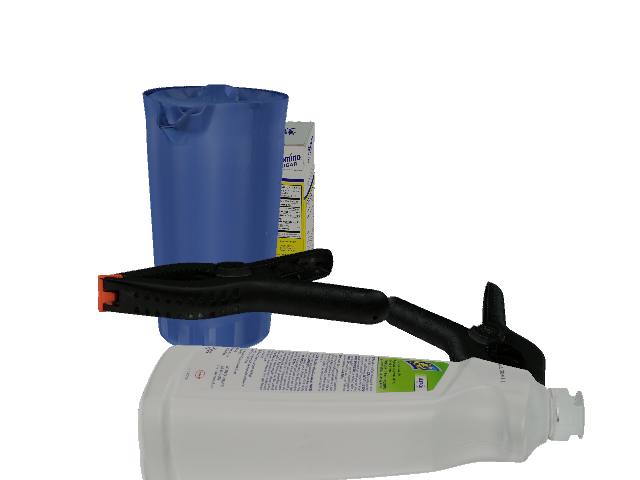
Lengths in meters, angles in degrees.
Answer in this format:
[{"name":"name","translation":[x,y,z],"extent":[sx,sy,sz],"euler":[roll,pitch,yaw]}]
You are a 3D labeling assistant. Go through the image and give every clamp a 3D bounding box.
[{"name":"clamp","translation":[0.146,0.086,0.921],"extent":[0.120,0.039,0.172],"euler":[-18,38,-27]},{"name":"clamp","translation":[-0.059,0.038,0.805],"extent":[0.209,0.036,0.165],"euler":[-3,11,-21]}]

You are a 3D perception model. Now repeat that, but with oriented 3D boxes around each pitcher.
[{"name":"pitcher","translation":[-0.094,-0.026,1.012],"extent":[0.149,0.243,0.145],"euler":[-4,16,-20]}]

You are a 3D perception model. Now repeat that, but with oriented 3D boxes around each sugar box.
[{"name":"sugar box","translation":[-0.032,-0.043,1.248],"extent":[0.048,0.176,0.093],"euler":[1,22,6]}]

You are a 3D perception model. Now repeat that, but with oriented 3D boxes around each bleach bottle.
[{"name":"bleach bottle","translation":[0.027,0.104,0.627],"extent":[0.251,0.068,0.102],"euler":[0,18,5]}]
